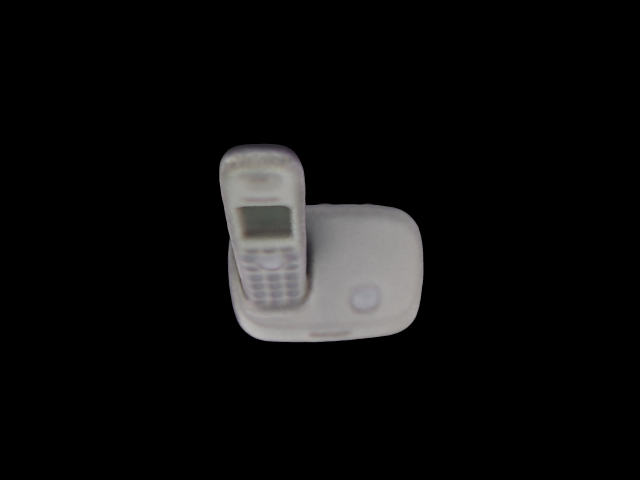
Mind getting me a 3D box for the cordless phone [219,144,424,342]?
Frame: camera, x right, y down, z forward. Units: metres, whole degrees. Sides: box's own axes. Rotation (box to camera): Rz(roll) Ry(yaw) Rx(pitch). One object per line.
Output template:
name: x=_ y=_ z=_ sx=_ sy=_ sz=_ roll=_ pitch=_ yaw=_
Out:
cordless phone: x=0.004 y=0.001 z=0.400 sx=0.147 sy=0.185 sz=0.094 roll=-5 pitch=62 yaw=-2
